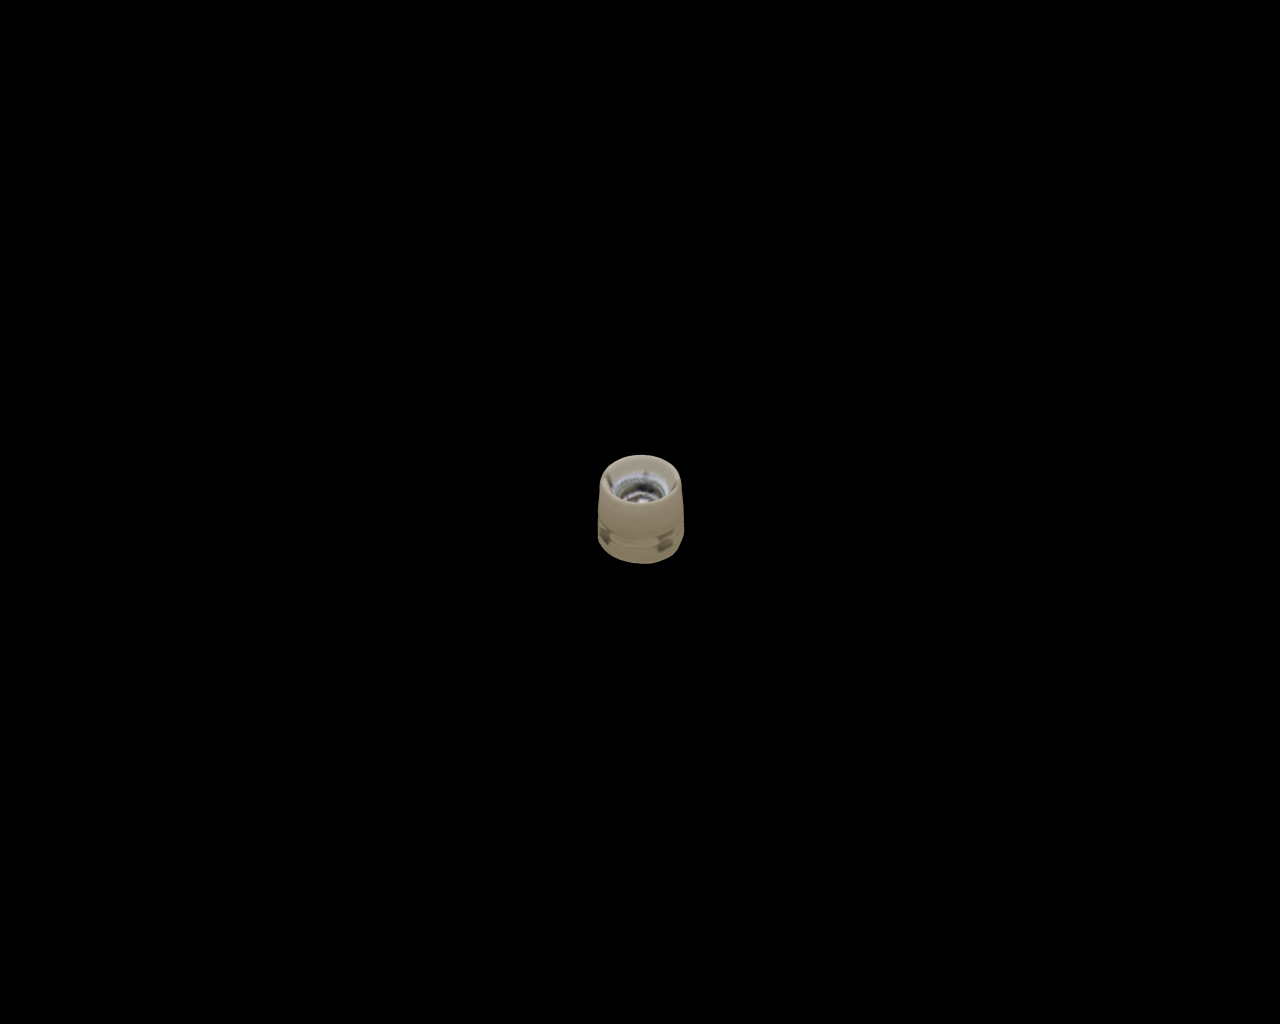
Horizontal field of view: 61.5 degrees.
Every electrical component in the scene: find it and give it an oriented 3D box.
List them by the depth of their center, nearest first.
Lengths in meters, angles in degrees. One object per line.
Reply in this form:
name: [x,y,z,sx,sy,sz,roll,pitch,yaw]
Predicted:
electrical component: [0.001,-0.003,0.650,0.055,0.047,0.055,0,41,0]
